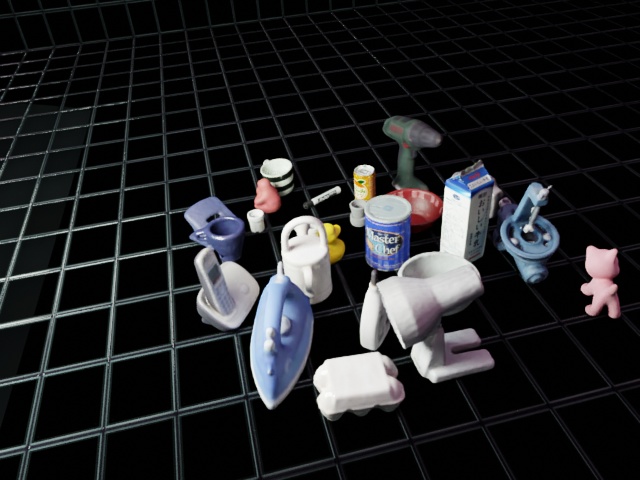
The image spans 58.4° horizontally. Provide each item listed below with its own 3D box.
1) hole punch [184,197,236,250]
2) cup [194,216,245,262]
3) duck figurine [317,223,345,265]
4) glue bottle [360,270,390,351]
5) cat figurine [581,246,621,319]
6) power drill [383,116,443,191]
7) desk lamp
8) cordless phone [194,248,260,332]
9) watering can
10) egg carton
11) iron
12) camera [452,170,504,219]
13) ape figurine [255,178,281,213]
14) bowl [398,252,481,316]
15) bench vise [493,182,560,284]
[{"bbox_3d":[-0.260,-0.043,1.402,0.100,0.091,0.109,25,46,33],"label":"hole punch"},{"bbox_3d":[-0.227,0.007,1.328,0.118,0.095,0.091,-7,37,-4],"label":"cup"},{"bbox_3d":[0.012,0.005,1.315,0.077,0.086,0.105,28,47,36],"label":"duck figurine"},{"bbox_3d":[0.104,0.124,1.074,0.037,0.173,0.078,16,41,25],"label":"glue bottle"},{"bbox_3d":[0.567,0.073,1.143,0.067,0.118,0.128,2,37,9],"label":"cat figurine"},{"bbox_3d":[0.242,-0.222,1.493,0.076,0.209,0.228,-20,39,-19],"label":"power drill"},{"bbox_3d":[0.203,0.142,1.006,0.203,0.214,0.117,-11,37,-9],"label":"desk lamp"},{"bbox_3d":[-0.193,0.077,1.156,0.094,0.185,0.148,7,38,15],"label":"cordless phone"},{"bbox_3d":[-0.033,0.028,1.198,0.101,0.194,0.172,-20,40,-20],"label":"watering can"},{"bbox_3d":[0.066,0.253,0.992,0.150,0.069,0.107,-8,37,-6],"label":"egg carton"},{"bbox_3d":[-0.079,0.166,1.062,0.118,0.142,0.258,-1,37,4],"label":"iron"},{"bbox_3d":[0.363,-0.111,1.424,0.137,0.101,0.142,-25,41,-25],"label":"camera"},{"bbox_3d":[-0.140,-0.120,1.492,0.078,0.092,0.075,-32,45,-32],"label":"ape figurine"},{"bbox_3d":[0.242,0.102,1.172,0.167,0.075,0.167,-3,37,2],"label":"bowl"},{"bbox_3d":[0.426,-0.042,1.226,0.122,0.220,0.206,-19,39,-18],"label":"bench vise"}]
